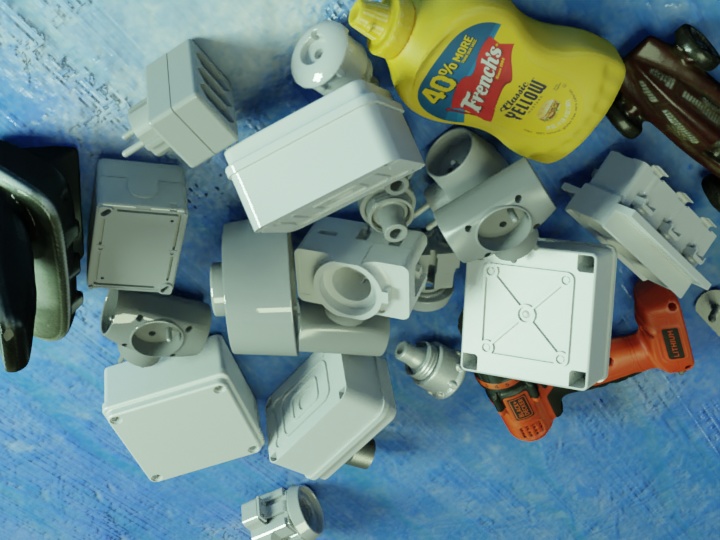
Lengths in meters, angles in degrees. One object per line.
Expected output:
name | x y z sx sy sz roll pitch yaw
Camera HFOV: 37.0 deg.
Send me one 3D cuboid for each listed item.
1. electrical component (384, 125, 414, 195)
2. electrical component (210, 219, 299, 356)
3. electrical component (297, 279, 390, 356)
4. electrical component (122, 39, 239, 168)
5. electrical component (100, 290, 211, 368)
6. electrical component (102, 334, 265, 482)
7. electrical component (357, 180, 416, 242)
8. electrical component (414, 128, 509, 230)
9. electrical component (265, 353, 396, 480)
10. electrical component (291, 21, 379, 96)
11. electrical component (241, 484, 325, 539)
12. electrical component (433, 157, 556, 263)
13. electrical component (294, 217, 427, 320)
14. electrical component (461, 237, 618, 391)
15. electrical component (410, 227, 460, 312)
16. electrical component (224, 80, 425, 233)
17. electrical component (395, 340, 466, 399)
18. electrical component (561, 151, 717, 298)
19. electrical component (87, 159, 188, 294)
electrical component | 0.021 -0.080 0.766 0.043 0.062 0.043 -7 136 -7
electrical component | -0.080 0.013 0.804 0.060 0.108 0.108 -4 135 -1
electrical component | -0.013 0.035 0.883 0.077 0.044 0.079 5 132 -18
electrical component | -0.126 -0.100 0.708 0.077 0.065 0.047 -29 133 15
electrical component | -0.170 0.051 0.861 0.077 0.044 0.079 15 129 -26
electrical component | -0.150 0.120 0.924 0.109 0.056 0.108 -17 135 3
electrical component | 0.021 -0.048 0.798 0.043 0.062 0.043 -7 135 -7
electrical component | 0.075 -0.058 0.813 0.079 0.044 0.077 -36 131 21
electrical component | -0.027 0.121 0.941 0.057 0.078 0.113 27 123 -30
electrical component | -0.012 -0.134 0.720 0.048 0.048 0.062 -38 143 22
electrical component | -0.072 0.248 1.069 0.057 0.058 0.078 -26 134 16
electrical component | 0.105 -0.032 0.781 0.077 0.044 0.079 -31 133 12
electrical component | 0.000 0.000 0.814 0.089 0.055 0.050 10 128 17
electrical component | 0.140 0.031 0.846 0.109 0.056 0.108 7 100 29
electrical component | 0.053 -0.001 0.865 0.066 0.048 0.055 -4 127 -9
electrical component | -0.024 -0.073 0.713 0.113 0.057 0.078 -25 174 18
electrical component | 0.060 0.082 0.949 0.062 0.048 0.048 29 122 -26
electrical component | 0.227 -0.037 0.852 0.121 0.079 0.063 35 89 -37
electrical component | -0.162 -0.028 0.773 0.062 0.061 0.096 4 133 -18
